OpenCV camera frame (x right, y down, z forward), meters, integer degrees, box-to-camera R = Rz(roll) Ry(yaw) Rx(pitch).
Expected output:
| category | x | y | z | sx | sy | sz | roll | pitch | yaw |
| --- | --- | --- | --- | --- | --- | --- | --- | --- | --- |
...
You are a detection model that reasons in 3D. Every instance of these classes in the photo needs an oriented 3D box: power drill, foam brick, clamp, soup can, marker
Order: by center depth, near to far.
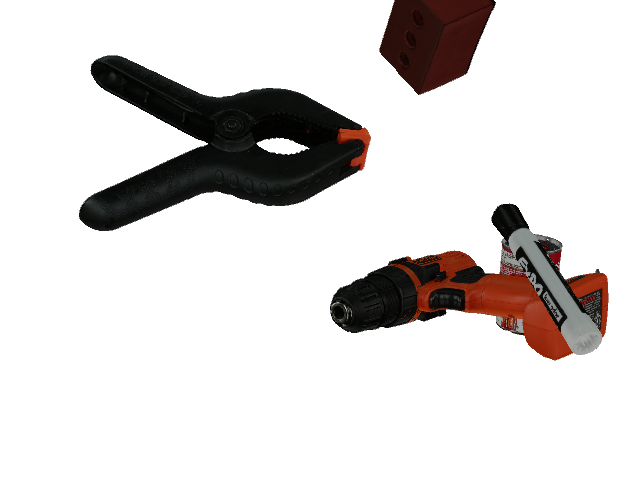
| category | x | y | z | sx | sy | sz | roll | pitch | yaw |
| --- | --- | --- | --- | --- | --- | --- | --- | --- | --- |
| clamp | -0.060 | -0.065 | 0.628 | 0.171 | 0.120 | 0.039 | -5 | -26 | -14 |
| marker | 0.131 | 0.019 | 0.633 | 0.020 | 0.020 | 0.121 | 0 | 40 | -20 |
| foam brick | 0.085 | -0.157 | 0.790 | 0.051 | 0.053 | 0.078 | -29 | -24 | -26 |
| power drill | 0.125 | 0.050 | 0.877 | 0.188 | 0.057 | 0.184 | 10 | 17 | 39 |
| soup can | 0.238 | 0.051 | 1.226 | 0.068 | 0.102 | 0.068 | 2 | 18 | -1 |
